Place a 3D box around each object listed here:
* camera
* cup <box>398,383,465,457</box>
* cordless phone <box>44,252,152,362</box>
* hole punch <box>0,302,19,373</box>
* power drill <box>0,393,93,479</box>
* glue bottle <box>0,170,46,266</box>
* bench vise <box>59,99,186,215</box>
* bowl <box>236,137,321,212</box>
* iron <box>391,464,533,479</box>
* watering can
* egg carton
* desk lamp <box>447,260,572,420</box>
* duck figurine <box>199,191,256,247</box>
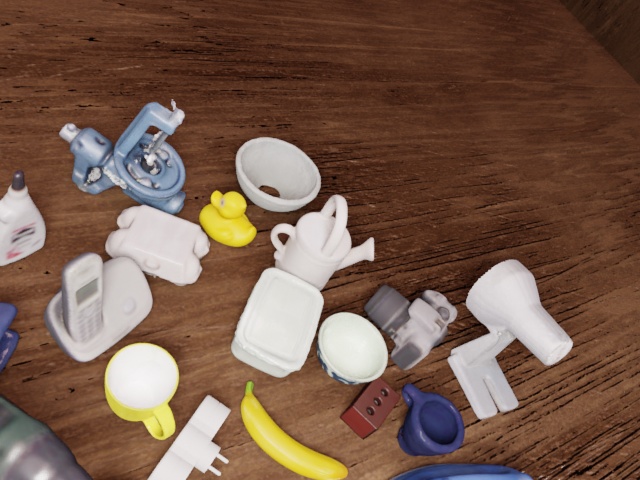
[{"bbox_3d":[0.158,0.130,1.011,0.136,0.100,0.143,42,46,7],"label":"camera"},{"bbox_3d":[0.153,0.286,0.887,0.092,0.095,0.117,-25,69,-40],"label":"cup"},{"bbox_3d":[-0.287,0.065,0.763,0.094,0.185,0.148,39,46,5],"label":"cordless phone"},{"bbox_3d":[-0.437,0.125,0.699,0.101,0.091,0.108,22,47,-11],"label":"hole punch"},{"bbox_3d":[-0.321,0.233,0.594,0.229,0.208,0.076,38,46,4],"label":"power drill"},{"bbox_3d":[-0.413,-0.034,0.782,0.037,0.173,0.078,42,47,8],"label":"glue bottle"},{"bbox_3d":[-0.299,-0.137,0.894,0.208,0.219,0.121,9,51,-22],"label":"bench vise"},{"bbox_3d":[-0.088,-0.111,1.088,0.168,0.074,0.167,15,49,-18],"label":"bowl"},{"bbox_3d":[0.199,0.366,0.817,0.259,0.141,0.118,10,51,-22],"label":"iron"},{"bbox_3d":[0.009,0.002,0.968,0.173,0.194,0.100,-3,56,-30],"label":"watering can"},{"bbox_3d":[-0.254,0.010,0.905,0.150,0.069,0.107,21,47,-12],"label":"egg carton"},{"bbox_3d":[0.321,0.169,0.990,0.118,0.213,0.203,-6,58,-32],"label":"desk lamp"},{"bbox_3d":[-0.152,-0.044,0.992,0.104,0.086,0.078,34,46,0],"label":"duck figurine"}]
